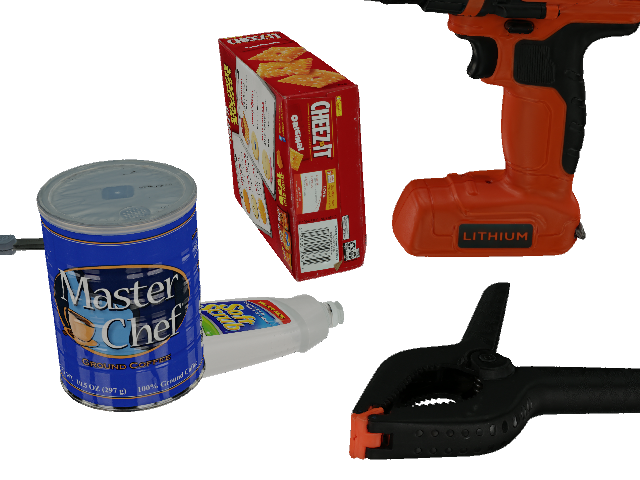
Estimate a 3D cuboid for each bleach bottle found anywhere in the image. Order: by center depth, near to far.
[{"bbox_3d":[-0.094,0.102,1.219,0.250,0.068,0.103,-10,33,-24],"label":"bleach bottle"}]

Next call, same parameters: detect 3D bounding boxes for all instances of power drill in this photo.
[{"bbox_3d":[0.084,-0.081,0.567,0.184,0.188,0.057,1,34,-5],"label":"power drill"}]

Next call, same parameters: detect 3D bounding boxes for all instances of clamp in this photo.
[{"bbox_3d":[0.097,0.081,0.649,0.209,0.036,0.165,-12,26,-28],"label":"clamp"}]

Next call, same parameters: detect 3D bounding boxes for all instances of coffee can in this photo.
[{"bbox_3d":[-0.132,0.029,0.722,0.103,0.140,0.103,0,28,0],"label":"coffee can"}]

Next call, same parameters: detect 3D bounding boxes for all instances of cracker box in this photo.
[{"bbox_3d":[-0.027,-0.084,0.953,0.072,0.164,0.214,-11,25,-15],"label":"cracker box"}]

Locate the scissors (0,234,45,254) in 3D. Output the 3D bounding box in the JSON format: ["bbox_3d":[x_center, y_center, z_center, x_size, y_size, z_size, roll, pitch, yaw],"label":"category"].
[{"bbox_3d":[-0.273,0.010,0.871,0.202,0.016,0.096,5,24,6],"label":"scissors"}]
